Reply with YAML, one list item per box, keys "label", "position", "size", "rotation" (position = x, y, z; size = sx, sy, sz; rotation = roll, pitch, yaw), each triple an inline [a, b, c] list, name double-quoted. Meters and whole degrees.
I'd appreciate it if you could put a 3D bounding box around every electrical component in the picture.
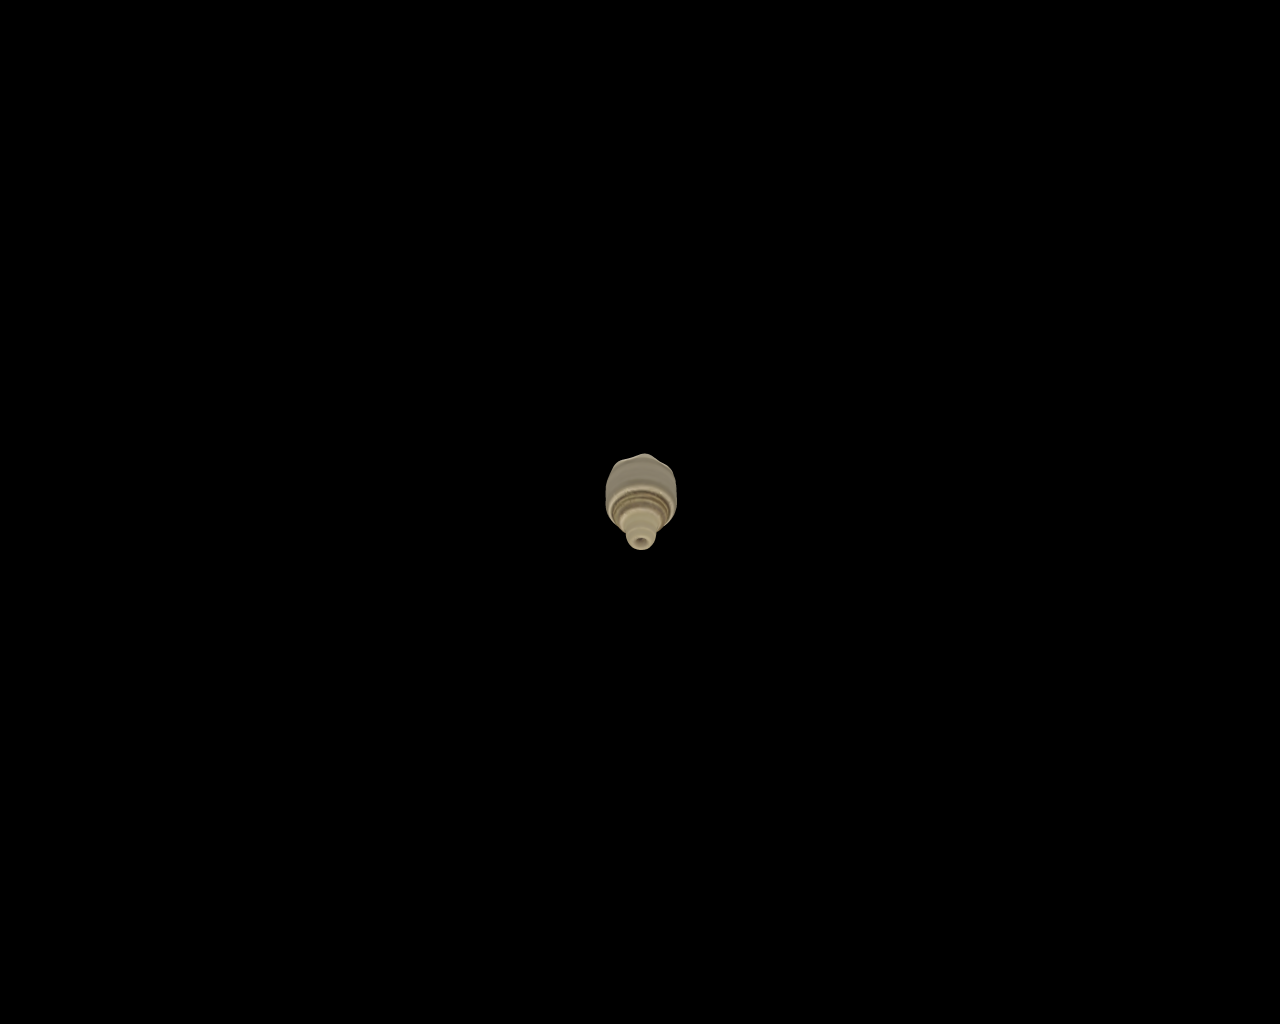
- label: "electrical component"
  position: [0.001, -0.003, 0.650]
  size: [0.043, 0.043, 0.062]
  rotation: [0, 44, 0]
